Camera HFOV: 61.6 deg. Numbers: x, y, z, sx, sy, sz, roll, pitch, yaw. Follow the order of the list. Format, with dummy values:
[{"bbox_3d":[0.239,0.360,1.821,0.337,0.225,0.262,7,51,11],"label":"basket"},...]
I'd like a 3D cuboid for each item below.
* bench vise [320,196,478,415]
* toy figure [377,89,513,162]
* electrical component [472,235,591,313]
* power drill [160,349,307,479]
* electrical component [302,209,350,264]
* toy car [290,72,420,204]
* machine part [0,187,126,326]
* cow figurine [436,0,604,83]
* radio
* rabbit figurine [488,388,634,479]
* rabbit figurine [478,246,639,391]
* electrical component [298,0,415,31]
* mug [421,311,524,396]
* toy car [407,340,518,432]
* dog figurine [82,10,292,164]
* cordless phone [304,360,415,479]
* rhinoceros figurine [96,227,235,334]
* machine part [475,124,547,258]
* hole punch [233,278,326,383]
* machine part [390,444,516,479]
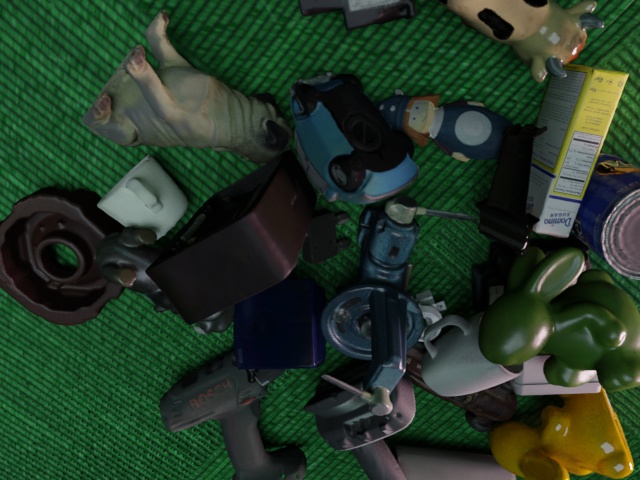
[{"bbox_3d":[0.072,0.075,0.600,0.129,0.241,0.223,22,125,-11],"label":"bench vise"},{"bbox_3d":[0.139,-0.132,0.608,0.154,0.057,0.064,14,66,-3],"label":"toy figure"},{"bbox_3d":[0.261,0.058,0.672,0.134,0.058,0.114,-5,108,4],"label":"electrical component"},{"bbox_3d":[-0.086,0.243,0.742,0.232,0.086,0.207,-20,113,1],"label":"power drill"},{"bbox_3d":[-0.001,-0.002,0.653,0.094,0.021,0.063,-19,114,-36],"label":"electrical component"},{"bbox_3d":[0.022,-0.100,0.596,0.161,0.109,0.103,53,143,8],"label":"toy car"},{"bbox_3d":[-0.324,0.020,0.683,0.179,0.056,0.179,1,112,2],"label":"machine part"},{"bbox_3d":[0.187,-0.231,0.527,0.195,0.127,0.085,22,115,-33],"label":"cow figurine"},{"bbox_3d":[-0.082,-0.012,0.571,0.131,0.230,0.073,-27,106,16],"label":"radio"},{"bbox_3d":[0.314,0.279,0.715,0.173,0.162,0.121,-17,122,25],"label":"rabbit figurine"},{"bbox_3d":[0.252,0.086,0.573,0.170,0.121,0.159,3,88,-19],"label":"rabbit figurine"},{"bbox_3d":[0.038,-0.260,0.568,0.119,0.048,0.074,-12,109,7],"label":"electrical component"},{"bbox_3d":[0.167,0.139,0.644,0.109,0.081,0.107,34,126,-21],"label":"mug"},{"bbox_3d":[0.176,0.193,0.729,0.202,0.053,0.089,26,112,-8],"label":"toy car"},{"bbox_3d":[-0.148,-0.128,0.607,0.190,0.121,0.172,37,142,-28],"label":"dog figurine"},{"bbox_3d":[0.081,0.252,0.701,0.146,0.089,0.184,-33,90,30],"label":"cordless phone"},{"bbox_3d":[-0.179,0.057,0.647,0.190,0.073,0.112,35,149,-32],"label":"rhinoceros figurine"},{"bbox_3d":[0.207,-0.057,0.578,0.039,0.084,0.138,-8,120,-23],"label":"machine part"},{"bbox_3d":[-0.051,0.105,0.661,0.116,0.092,0.142,-2,80,1],"label":"hole punch"},{"bbox_3d":[0.185,0.341,0.770,0.243,0.079,0.079,5,110,0],"label":"machine part"}]
